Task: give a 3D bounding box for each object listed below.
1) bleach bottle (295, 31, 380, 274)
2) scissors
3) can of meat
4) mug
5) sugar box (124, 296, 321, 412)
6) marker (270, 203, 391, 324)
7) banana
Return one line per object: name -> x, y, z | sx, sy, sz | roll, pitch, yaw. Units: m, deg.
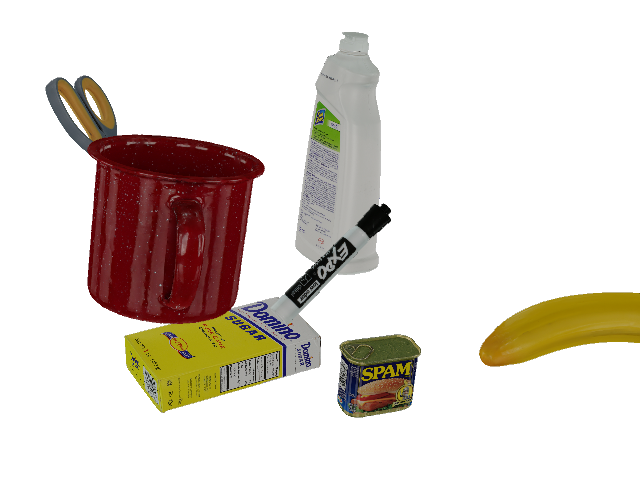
bleach bottle -> 0.029, -0.097, 1.156 | 0.067, 0.251, 0.103 | -9, 25, -36
scissors -> -0.184, -0.071, 0.986 | 0.016, 0.201, 0.096 | -24, 27, 19
can of meat -> 0.073, 0.174, 1.367 | 0.102, 0.084, 0.057 | -5, 26, -21
mug -> -0.077, -0.003, 0.560 | 0.093, 0.081, 0.117 | 3, 17, -20
sugar box -> -0.097, 0.111, 1.071 | 0.176, 0.048, 0.093 | -16, 32, -26
marker -> 0.010, 0.016, 0.822 | 0.121, 0.020, 0.020 | -45, 9, -9
banana -> 0.211, 0.066, 0.783 | 0.197, 0.037, 0.069 | 2, 34, -4
